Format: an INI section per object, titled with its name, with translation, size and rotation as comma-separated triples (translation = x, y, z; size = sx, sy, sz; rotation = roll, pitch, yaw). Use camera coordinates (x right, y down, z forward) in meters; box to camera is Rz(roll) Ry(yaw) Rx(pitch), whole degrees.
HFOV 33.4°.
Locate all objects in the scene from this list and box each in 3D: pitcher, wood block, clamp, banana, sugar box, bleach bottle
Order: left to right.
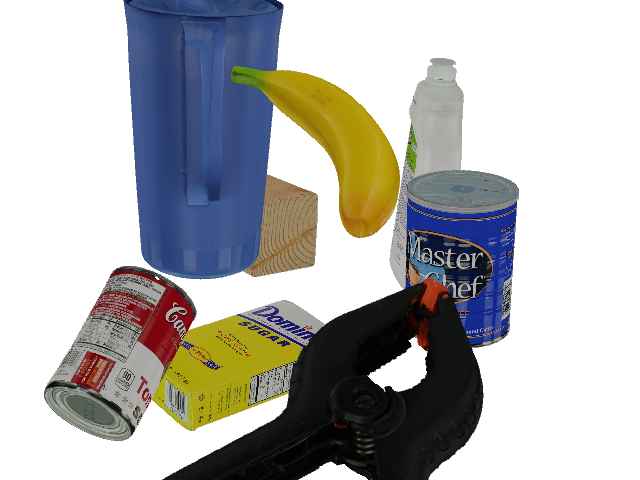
[pitcher]
translation = -0.103, -0.090, 0.925
size = 0.145, 0.243, 0.148
rotation = 19, 27, 36
[wood block]
translation = -0.099, -0.032, 1.292
size = 0.090, 0.090, 0.206
rotation = -10, 21, -34
[sugar box]
translation = -0.072, 0.109, 0.972
size = 0.175, 0.048, 0.093
rotation = -19, 35, -37
[banana]
translation = 0.008, -0.060, 0.668
size = 0.069, 0.037, 0.198
rotation = -15, 38, -20
[clamp]
translation = 0.023, 0.081, 0.416
size = 0.120, 0.039, 0.171
rotation = 29, 50, 21
[bleach bottle]
translation = 0.124, -0.074, 1.181
size = 0.068, 0.251, 0.102
rotation = -1, 25, -10

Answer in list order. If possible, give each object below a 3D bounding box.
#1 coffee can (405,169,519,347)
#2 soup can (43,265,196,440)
[coffee can]
translation = 0.130, 0.016, 1.001
size = 0.103, 0.140, 0.103
rotation = -1, 22, 0
[soup can]
translation = -0.137, 0.077, 0.737
size = 0.068, 0.102, 0.068
rotation = 17, -35, 12
